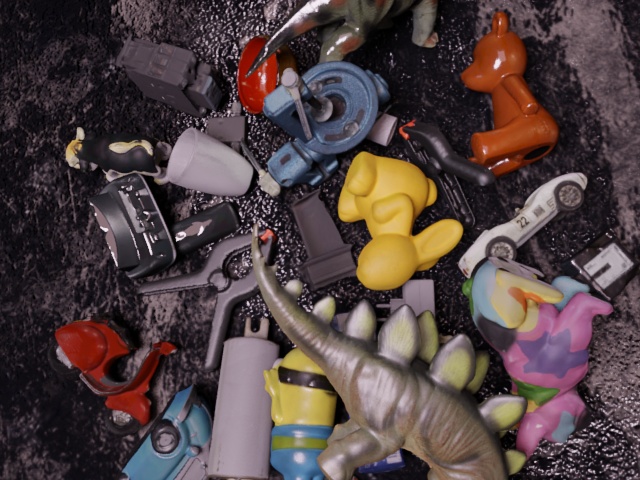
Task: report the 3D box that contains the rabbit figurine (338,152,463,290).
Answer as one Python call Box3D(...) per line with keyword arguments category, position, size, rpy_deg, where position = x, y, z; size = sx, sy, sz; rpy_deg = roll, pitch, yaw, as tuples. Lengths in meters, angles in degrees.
Box3D(category="rabbit figurine", position=(0.096, -0.009, 0.715), size=(0.162, 0.122, 0.173), rpy_deg=(16, 59, -12))

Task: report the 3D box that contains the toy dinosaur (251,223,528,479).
Box3D(category="toy dinosaur", position=(0.085, 0.172, 0.580), size=(0.471, 0.105, 0.198), rpy_deg=(36, 90, -7))

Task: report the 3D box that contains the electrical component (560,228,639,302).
Box3D(category="electrical component", position=(0.359, 0.048, 0.707), size=(0.119, 0.047, 0.075), rpy_deg=(-42, 77, -2))

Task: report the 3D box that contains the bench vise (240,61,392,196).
Box3D(category="bench vise", position=(-0.017, -0.148, 0.685), size=(0.224, 0.240, 0.129), rpy_deg=(-29, 79, 13))

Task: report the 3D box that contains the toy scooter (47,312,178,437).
Box3D(category="toy scooter", position=(-0.277, 0.164, 0.742), size=(0.135, 0.075, 0.184), rpy_deg=(-45, 80, -3))

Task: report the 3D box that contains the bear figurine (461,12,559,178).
Box3D(category="bear figurine", position=(0.240, -0.195, 0.736), size=(0.132, 0.120, 0.196), rpy_deg=(-22, 75, 5))

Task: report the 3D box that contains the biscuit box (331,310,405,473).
Box3D(category="biscuit box", position=(0.061, 0.193, 0.703), size=(0.059, 0.062, 0.202), rpy_deg=(-11, 78, 3))

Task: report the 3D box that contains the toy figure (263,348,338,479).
Box3D(category="toy figure", position=(-0.016, 0.221, 0.657), size=(0.089, 0.082, 0.180), rpy_deg=(-9, 62, 15))

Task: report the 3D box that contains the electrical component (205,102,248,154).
Box3D(category="electrical component", position=(-0.143, -0.165, 0.821), size=(0.063, 0.021, 0.094), rpy_deg=(0, 79, 7))

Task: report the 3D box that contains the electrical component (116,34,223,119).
Box3D(category="electrical component", position=(-0.214, -0.238, 0.797), size=(0.134, 0.115, 0.058), rpy_deg=(21, 84, 12))

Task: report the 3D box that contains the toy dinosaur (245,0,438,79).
Box3D(category="toy dinosaur", position=(0.078, -0.341, 0.718), size=(0.405, 0.192, 0.131), rpy_deg=(-34, 62, -31))

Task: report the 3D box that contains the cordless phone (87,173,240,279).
Box3D(category="cordless phone", position=(-0.221, -0.038, 0.777), size=(0.184, 0.089, 0.146), rpy_deg=(-24, 87, -9))

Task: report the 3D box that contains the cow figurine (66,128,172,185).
Box3D(category="cow figurine", position=(-0.311, -0.126, 0.794), size=(0.167, 0.098, 0.068), rpy_deg=(4, 85, 7))

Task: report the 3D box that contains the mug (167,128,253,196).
Box3D(category="mug", position=(-0.159, -0.099, 0.775), size=(0.107, 0.110, 0.081), rpy_deg=(22, 71, -33))

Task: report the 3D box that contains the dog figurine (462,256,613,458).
Box3D(category="dog figurine", position=(0.244, 0.145, 0.644), size=(0.192, 0.108, 0.219), rpy_deg=(15, 100, -2))

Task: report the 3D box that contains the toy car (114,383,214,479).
Box3D(category="toy car", position=(-0.185, 0.279, 0.696), size=(0.103, 0.109, 0.161), rpy_deg=(36, 93, -5))

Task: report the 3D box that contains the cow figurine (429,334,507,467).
Box3D(category="cow figurine", position=(0.158, 0.210, 0.665), size=(0.127, 0.085, 0.194), rpy_deg=(-12, 97, 8))

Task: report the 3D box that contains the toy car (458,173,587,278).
Box3D(category="toy car", position=(0.271, -0.019, 0.717), size=(0.202, 0.073, 0.056), rpy_deg=(-40, 78, -3))

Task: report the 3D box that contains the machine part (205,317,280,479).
Box3D(category="machine part", position=(-0.096, 0.215, 0.689), size=(0.079, 0.079, 0.243), rpy_deg=(1, 64, 7))

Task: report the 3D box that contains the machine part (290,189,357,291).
Box3D(category="machine part", position=(-0.002, -0.002, 0.764), size=(0.084, 0.039, 0.139), rpy_deg=(-20, 78, 3))
